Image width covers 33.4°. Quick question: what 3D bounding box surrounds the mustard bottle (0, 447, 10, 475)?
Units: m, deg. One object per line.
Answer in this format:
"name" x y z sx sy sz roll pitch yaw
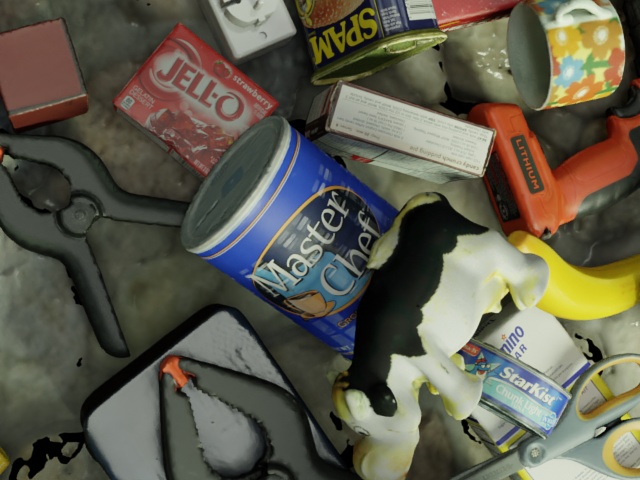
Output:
"mustard bottle" -0.279 0.194 0.671 0.191 0.058 0.096 -38 95 -10

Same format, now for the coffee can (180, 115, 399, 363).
"coffee can" -0.005 0.001 0.693 0.140 0.103 0.103 37 82 -22

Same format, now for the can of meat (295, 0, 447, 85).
"can of meat" 0.028 -0.160 0.718 0.057 0.102 0.084 -13 89 -38

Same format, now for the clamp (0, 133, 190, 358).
"clamp" -0.160 -0.004 0.709 0.171 0.039 0.120 30 76 -7

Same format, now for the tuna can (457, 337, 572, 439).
"tuna can" 0.118 0.095 0.695 0.086 0.086 0.034 31 84 -9

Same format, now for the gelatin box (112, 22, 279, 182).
"gelatin box" -0.085 -0.092 0.729 0.089 0.030 0.073 39 82 -8

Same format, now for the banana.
"banana" 0.185 0.024 0.747 0.197 0.037 0.070 -2 108 -42

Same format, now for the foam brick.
"foam brick" -0.181 -0.105 0.687 0.053 0.078 0.051 -18 92 -13

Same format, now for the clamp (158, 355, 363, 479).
"clamp" -0.021 0.150 0.659 0.164 0.036 0.210 -32 94 -13

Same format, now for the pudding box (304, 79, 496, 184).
"pudding box" 0.051 -0.071 0.726 0.113 0.090 0.039 14 87 -10

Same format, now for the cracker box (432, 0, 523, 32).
"cracker box" 0.125 -0.266 0.746 0.164 0.072 0.214 -13 93 -1

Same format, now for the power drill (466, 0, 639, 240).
"power drill" 0.205 -0.088 0.774 0.187 0.057 0.184 -18 86 -10

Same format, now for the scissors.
"scissors" 0.162 0.157 0.733 0.201 0.016 0.096 -37 94 -12

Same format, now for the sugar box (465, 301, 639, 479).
"sugar box" 0.168 0.135 0.769 0.093 0.048 0.176 -38 92 -10
